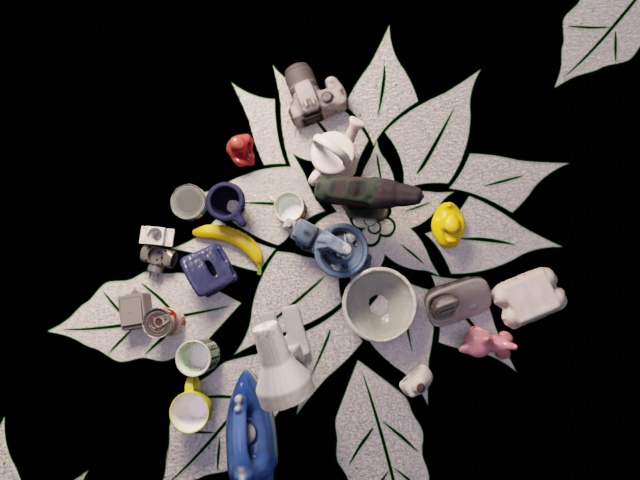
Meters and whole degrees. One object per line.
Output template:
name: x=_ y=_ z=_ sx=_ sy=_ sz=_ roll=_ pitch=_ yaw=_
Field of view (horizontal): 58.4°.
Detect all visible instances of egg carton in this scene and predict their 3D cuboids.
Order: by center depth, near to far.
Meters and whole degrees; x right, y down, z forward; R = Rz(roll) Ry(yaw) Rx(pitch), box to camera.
egg carton: x=0.463 y=0.127 z=1.272 sx=0.150 sy=0.069 sz=0.107 roll=-24 pitch=82 yaw=2

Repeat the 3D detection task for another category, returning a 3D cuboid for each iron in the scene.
iron: x=-0.166 y=0.419 z=1.260 sx=0.118 sy=0.141 sz=0.258 roll=-7 pitch=83 yaw=5

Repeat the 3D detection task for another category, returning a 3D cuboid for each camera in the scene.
camera: x=-0.019 y=-0.356 z=1.350 sx=0.143 sy=0.101 sz=0.137 roll=-21 pitch=82 yaw=3

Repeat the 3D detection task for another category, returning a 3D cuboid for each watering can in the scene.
watering can: x=0.032 y=-0.199 z=1.282 sx=0.101 sy=0.194 sz=0.173 roll=16 pitch=86 yaw=7

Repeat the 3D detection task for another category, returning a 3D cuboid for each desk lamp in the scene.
desk lamp: x=-0.087 y=0.250 z=1.235 sx=0.118 sy=0.213 sz=0.203 roll=-17 pitch=83 yaw=3

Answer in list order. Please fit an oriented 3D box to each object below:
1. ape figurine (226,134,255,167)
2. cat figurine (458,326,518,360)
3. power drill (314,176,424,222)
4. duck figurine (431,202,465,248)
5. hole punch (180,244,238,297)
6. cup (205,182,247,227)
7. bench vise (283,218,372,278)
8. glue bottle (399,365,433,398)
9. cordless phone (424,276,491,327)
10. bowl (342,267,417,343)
ape figurine: x=-0.189 y=-0.219 z=1.355 sx=0.076 sy=0.092 sz=0.078 roll=32 pitch=88 yaw=8
cat figurine: x=0.364 y=0.226 z=1.246 sx=0.127 sy=0.118 sz=0.067 roll=7 pitch=85 yaw=6
power drill: x=0.106 y=-0.093 z=1.257 sx=0.229 sy=0.208 sz=0.076 roll=6 pitch=84 yaw=6
duck figurine: x=0.294 y=-0.037 z=1.296 sx=0.077 sy=0.086 sz=0.104 roll=-1 pitch=84 yaw=5
hole punch: x=-0.257 y=0.068 z=1.331 sx=0.101 sy=0.091 sz=0.108 roll=-31 pitch=82 yaw=1
cup: x=-0.203 y=-0.073 z=1.339 sx=0.091 sy=0.095 sz=0.117 roll=-40 pitch=82 yaw=0
bench vise: x=0.009 y=0.016 z=1.248 sx=0.207 sy=0.220 sz=0.121 roll=8 pitch=85 yaw=6
glue bottle: x=0.209 y=0.308 z=1.223 sx=0.078 sy=0.173 sz=0.037 roll=-39 pitch=82 yaw=0
cordless phone: x=0.301 y=0.130 z=1.228 sx=0.147 sy=0.185 sz=0.094 roll=-23 pitch=82 yaw=3
bowl: x=0.134 y=0.146 z=1.296 sx=0.167 sy=0.075 sz=0.167 roll=-1 pitch=84 yaw=5
